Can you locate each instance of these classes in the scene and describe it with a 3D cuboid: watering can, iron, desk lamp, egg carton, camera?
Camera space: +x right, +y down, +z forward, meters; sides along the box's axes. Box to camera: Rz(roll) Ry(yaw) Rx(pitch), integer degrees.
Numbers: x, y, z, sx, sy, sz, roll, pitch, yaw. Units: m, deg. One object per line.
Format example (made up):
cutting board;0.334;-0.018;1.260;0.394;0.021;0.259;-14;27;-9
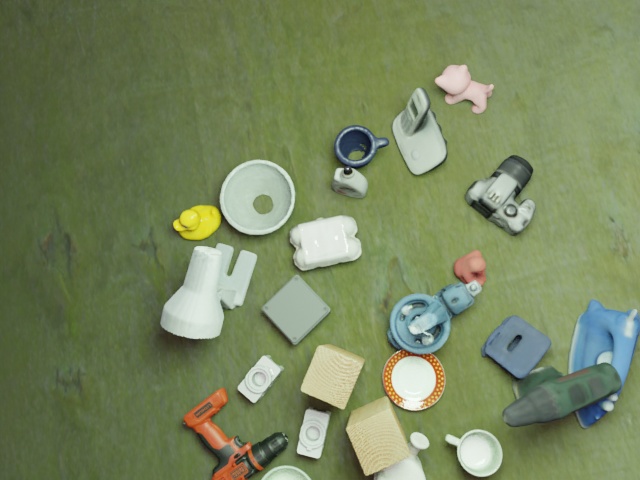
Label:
watering can;0.153;0.455;1.097;0.101;0.194;0.173;4;81;6
iron;0.564;0.250;1.118;0.118;0.141;0.258;14;83;8
desk lamp;-0.228;0.098;1.178;0.118;0.213;0.203;16;83;8
egg carton;0.011;0.004;1.245;0.150;0.069;0.107;-13;80;3
camera;0.402;-0.104;1.210;0.143;0.101;0.137;39;86;10

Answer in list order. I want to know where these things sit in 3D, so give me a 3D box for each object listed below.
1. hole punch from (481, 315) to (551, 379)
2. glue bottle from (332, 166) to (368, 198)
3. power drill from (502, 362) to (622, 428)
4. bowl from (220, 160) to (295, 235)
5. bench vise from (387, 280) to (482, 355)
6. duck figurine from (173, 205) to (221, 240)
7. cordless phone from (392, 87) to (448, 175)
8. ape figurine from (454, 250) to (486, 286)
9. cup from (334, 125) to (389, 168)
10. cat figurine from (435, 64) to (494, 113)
hole punch;0.396;0.217;1.165;0.101;0.091;0.109;40;87;10
glue bottle;0.061;-0.128;1.208;0.078;0.173;0.037;11;82;7
power drill;0.438;0.293;1.089;0.229;0.208;0.075;-21;79;2
bowl;-0.133;-0.088;1.270;0.167;0.075;0.167;-1;81;5
bench vise;0.220;0.136;1.128;0.121;0.220;0.207;38;86;10
duck figurine;-0.276;-0.044;1.270;0.104;0.086;0.077;-23;80;1
cordless phone;0.215;-0.229;1.204;0.094;0.185;0.147;-24;79;1
ape figurine;0.321;0.057;1.196;0.076;0.092;0.078;18;83;8
cup;0.092;-0.197;1.256;0.117;0.095;0.092;-10;80;4
cat figurine;0.315;-0.339;1.246;0.127;0.118;0.067;18;83;8
